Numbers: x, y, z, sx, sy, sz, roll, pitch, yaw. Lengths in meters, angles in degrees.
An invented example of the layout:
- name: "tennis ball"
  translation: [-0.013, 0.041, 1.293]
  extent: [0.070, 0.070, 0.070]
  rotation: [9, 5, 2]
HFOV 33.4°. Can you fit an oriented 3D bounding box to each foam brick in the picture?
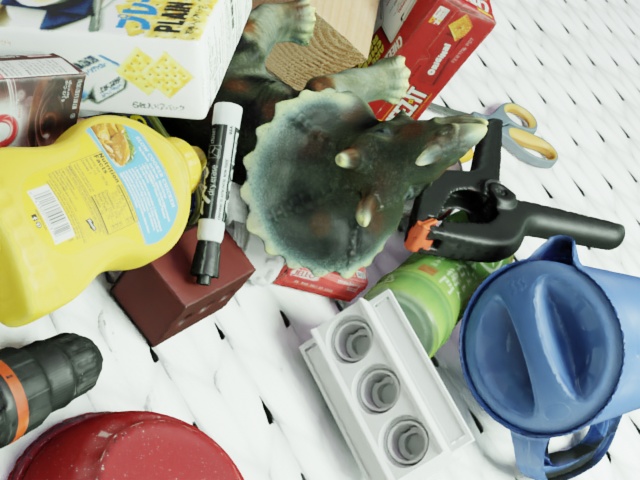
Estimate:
- name: "foam brick"
  translation: [-0.093, 0.028, 0.727]
  extent: [0.051, 0.053, 0.078]
  rotation: [49, 40, 10]

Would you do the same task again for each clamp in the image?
- name: "clamp"
  translation: [0.151, -0.023, 0.876]
  extent: [0.165, 0.036, 0.209]
  rotation: [40, 41, 19]

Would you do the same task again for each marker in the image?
- name: "marker"
  translation: [-0.068, -0.030, 0.698]
  extent: [0.020, 0.020, 0.121]
  rotation: [13, 78, -31]

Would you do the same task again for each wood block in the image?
- name: "wood block"
  translation: [0.000, -0.255, 0.991]
  extent: [0.090, 0.091, 0.206]
  rotation: [35, 53, -35]

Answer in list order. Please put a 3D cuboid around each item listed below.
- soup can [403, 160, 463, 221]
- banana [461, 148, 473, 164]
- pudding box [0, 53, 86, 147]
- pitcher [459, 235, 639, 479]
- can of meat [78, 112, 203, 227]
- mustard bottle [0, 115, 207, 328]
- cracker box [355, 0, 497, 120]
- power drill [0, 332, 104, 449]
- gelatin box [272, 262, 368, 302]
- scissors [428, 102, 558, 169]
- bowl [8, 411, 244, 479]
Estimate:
- name: "soup can"
  translation: [0.066, -0.054, 0.929]
  extent: [0.102, 0.069, 0.068]
  rotation: [6, 50, -36]
- name: "banana"
  translation: [0.057, -0.095, 0.965]
  extent: [0.197, 0.070, 0.037]
  rotation: [16, 79, -45]
- name: "pudding box"
  translation: [-0.202, -0.059, 0.669]
  extent: [0.039, 0.114, 0.089]
  rotation: [34, 31, 31]
- name: "pitcher"
  translation: [0.227, 0.095, 0.868]
  extent: [0.242, 0.149, 0.145]
  rotation: [5, 46, -52]
- name: "can of meat"
  translation: [-0.144, -0.042, 0.749]
  extent: [0.083, 0.058, 0.102]
  rotation: [-17, 66, -45]
- name: "mustard bottle"
  translation: [-0.133, -0.025, 0.649]
  extent: [0.191, 0.058, 0.096]
  rotation: [-31, 93, -51]
- name: "cracker box"
  translation: [0.086, -0.225, 1.035]
  extent: [0.072, 0.164, 0.213]
  rotation: [19, 42, -23]
- name: "power drill"
  translation: [-0.231, 0.041, 0.592]
  extent: [0.188, 0.057, 0.184]
  rotation: [49, 34, 12]
- name: "gelatin box"
  translation: [-0.005, 0.001, 0.843]
  extent: [0.073, 0.030, 0.089]
  rotation: [17, 42, -30]
- name: "scissors"
  translation: [0.172, -0.136, 1.142]
  extent: [0.201, 0.016, 0.096]
  rotation: [25, 39, -20]
- name: "bowl"
  translation: [-0.093, 0.155, 0.600]
  extent: [0.162, 0.055, 0.162]
  rotation: [23, 41, -22]
